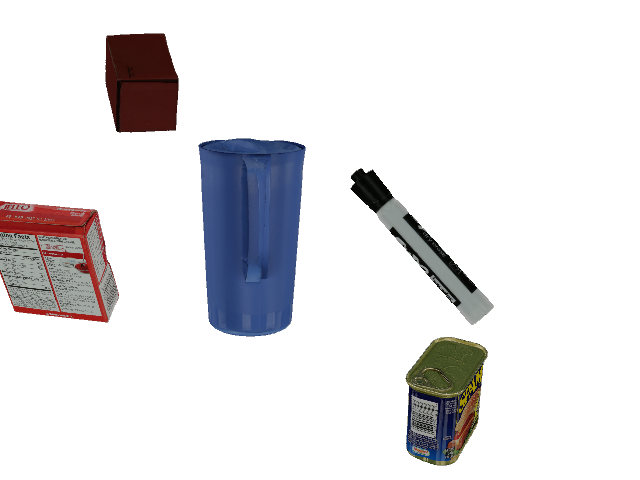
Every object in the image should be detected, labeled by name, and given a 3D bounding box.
[{"bbox_3d":[-0.186,0.015,0.745,0.073,0.089,0.030,5,44,10],"label":"gelatin box"},{"bbox_3d":[-0.087,-0.005,1.345,0.145,0.243,0.148,11,16,36],"label":"pitcher"},{"bbox_3d":[0.120,0.155,1.031,0.057,0.084,0.102,12,27,23],"label":"can of meat"},{"bbox_3d":[-0.153,-0.135,0.912,0.053,0.051,0.078,-4,41,-16],"label":"foam brick"},{"bbox_3d":[0.062,0.002,0.672,0.020,0.121,0.020,-41,-5,-5],"label":"marker"}]
